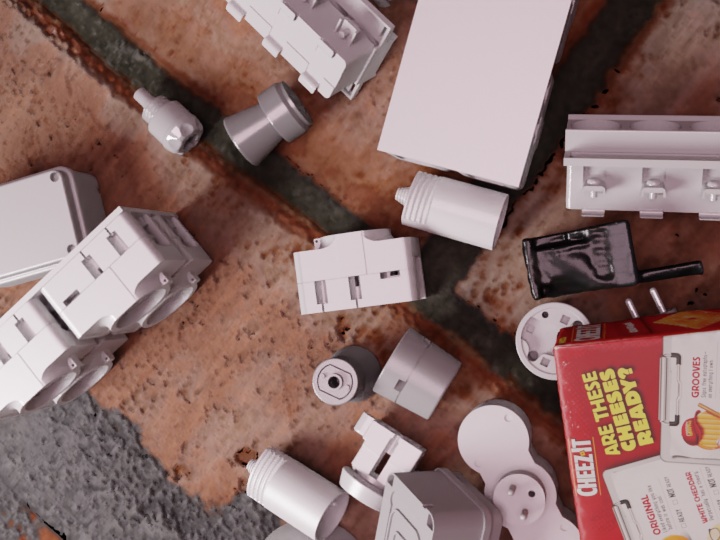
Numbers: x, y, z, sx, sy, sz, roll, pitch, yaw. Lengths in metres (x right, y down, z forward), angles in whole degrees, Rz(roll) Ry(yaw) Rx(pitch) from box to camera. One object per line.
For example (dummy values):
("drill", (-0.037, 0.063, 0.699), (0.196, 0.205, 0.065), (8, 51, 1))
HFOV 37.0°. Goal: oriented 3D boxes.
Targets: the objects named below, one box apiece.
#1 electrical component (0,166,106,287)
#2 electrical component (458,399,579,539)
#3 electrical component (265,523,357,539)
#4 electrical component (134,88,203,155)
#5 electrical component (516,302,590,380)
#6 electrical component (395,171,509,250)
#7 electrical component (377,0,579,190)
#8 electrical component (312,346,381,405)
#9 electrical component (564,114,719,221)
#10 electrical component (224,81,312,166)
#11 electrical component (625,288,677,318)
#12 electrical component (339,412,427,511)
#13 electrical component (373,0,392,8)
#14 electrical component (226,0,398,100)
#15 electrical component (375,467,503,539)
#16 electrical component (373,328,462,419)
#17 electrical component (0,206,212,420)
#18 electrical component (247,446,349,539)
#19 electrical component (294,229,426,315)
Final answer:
("electrical component", (-0.268, -0.033, 0.872), (0.113, 0.057, 0.078), (-15, 87, 12))
("electrical component", (0.116, 0.162, 0.777), (0.052, 0.074, 0.138), (-28, 84, 11))
("electrical component", (-0.045, 0.250, 0.831), (0.099, 0.064, 0.099), (5, 103, 20))
("electrical component", (-0.156, -0.122, 0.858), (0.061, 0.035, 0.035), (43, 99, 12))
("electrical component", (0.143, 0.050, 0.784), (0.055, 0.047, 0.055), (0, 90, 13))
("electrical component", (0.066, -0.046, 0.803), (0.081, 0.043, 0.043), (16, 94, 12))
("electrical component", (0.093, -0.162, 0.788), (0.105, 0.060, 0.186), (16, 94, 12))
("electrical component", (-0.012, 0.081, 0.810), (0.044, 0.065, 0.044), (0, 90, 13))
("electrical component", (0.207, -0.073, 0.760), (0.121, 0.078, 0.063), (3, 113, 13))
("electrical component", (-0.071, -0.114, 0.834), (0.055, 0.045, 0.045), (-33, 83, 10))
("electrical component", (0.217, 0.053, 0.769), (0.077, 0.044, 0.079), (-25, 85, 12))
("electrical component", (0.016, 0.149, 0.815), (0.066, 0.048, 0.055), (32, 89, 11))
("electrical component", (0.021, -0.251, 0.807), (0.050, 0.056, 0.089), (-13, 87, 12))
("electrical component", (-0.041, -0.191, 0.811), (0.121, 0.063, 0.078), (45, 140, 9))
("electrical component", (0.052, 0.208, 0.775), (0.057, 0.078, 0.113), (3, 106, -26))
("electrical component", (0.044, 0.079, 0.804), (0.047, 0.055, 0.055), (31, 97, 7))
("electrical component", (-0.211, 0.037, 0.835), (0.186, 0.105, 0.060), (-42, 82, 10))
("electrical component", (-0.054, 0.170, 0.830), (0.081, 0.043, 0.043), (27, 96, 24))
("electrical component", (0.000, 0.000, 0.815), (0.089, 0.050, 0.055), (-8, 89, 12))
